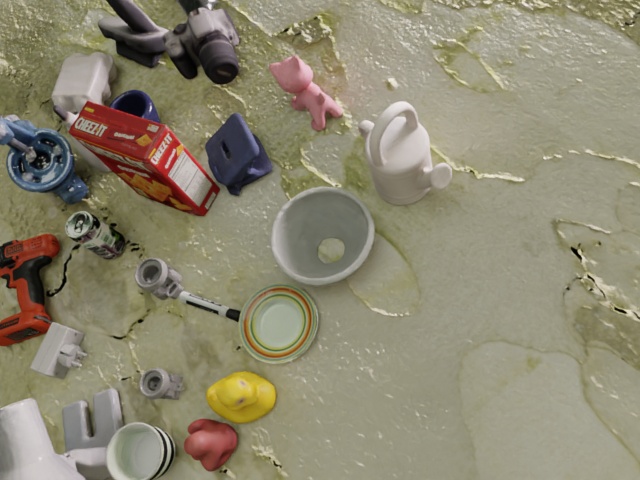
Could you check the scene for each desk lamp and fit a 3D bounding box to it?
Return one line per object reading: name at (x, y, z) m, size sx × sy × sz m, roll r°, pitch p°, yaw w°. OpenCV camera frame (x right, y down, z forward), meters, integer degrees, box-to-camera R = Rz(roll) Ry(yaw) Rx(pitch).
desk lamp at (-0.374, 0.312, 0.811) m, size 0.118 × 0.214 × 0.203 m, roll -22°, pitch 65°, yaw 5°

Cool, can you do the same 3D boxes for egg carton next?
egg carton at (-0.480, -0.316, 1.173) m, size 0.107 × 0.069 × 0.150 m, roll 2°, pitch 69°, yaw 15°

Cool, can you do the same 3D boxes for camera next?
camera at (-0.224, -0.370, 1.113) m, size 0.143 × 0.101 × 0.136 m, roll -25°, pitch 65°, yaw 3°

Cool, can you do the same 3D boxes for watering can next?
watering can at (0.126, -0.136, 0.879) m, size 0.172 × 0.194 × 0.101 m, roll 18°, pitch 74°, yaw 20°

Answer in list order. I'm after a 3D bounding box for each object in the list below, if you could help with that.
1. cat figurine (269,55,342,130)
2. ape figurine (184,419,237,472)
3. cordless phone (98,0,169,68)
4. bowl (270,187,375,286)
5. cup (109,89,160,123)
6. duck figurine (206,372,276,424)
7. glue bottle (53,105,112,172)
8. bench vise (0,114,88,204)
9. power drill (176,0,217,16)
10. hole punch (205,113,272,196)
cat figurine at (-0.028, -0.273, 1.016) m, size 0.067 × 0.118 × 0.127 m, roll -42°, pitch 65°, yaw -5°
ape figurine at (-0.166, 0.296, 0.833) m, size 0.076 × 0.092 × 0.078 m, roll -14°, pitch 66°, yaw 8°
cordless phone at (-0.390, -0.446, 1.139) m, size 0.147 × 0.185 × 0.094 m, roll 22°, pitch 75°, yaw 21°
bowl at (0.008, 0.003, 0.918) m, size 0.167 × 0.075 × 0.167 m, roll -5°, pitch 67°, yaw 12°
cup at (-0.343, -0.209, 1.081) m, size 0.091 × 0.095 × 0.118 m, roll 11°, pitch 71°, yaw 18°
duck figurine at (-0.126, 0.231, 0.853) m, size 0.104 × 0.086 × 0.077 m, roll -3°, pitch 68°, yaw 13°
glue bottle at (-0.431, -0.196, 1.054) m, size 0.037 × 0.173 × 0.078 m, roll 3°, pitch 69°, yaw 16°
bench vise at (-0.547, -0.168, 1.046) m, size 0.206 × 0.220 × 0.121 m, roll 26°, pitch 77°, yaw 22°
power drill at (-0.294, -0.560, 1.148) m, size 0.075 × 0.209 × 0.229 m, roll -36°, pitch 64°, yaw -2°
hole punch at (-0.151, -0.151, 1.012) m, size 0.101 × 0.091 × 0.108 m, roll -30°, pitch 64°, yaw 1°
